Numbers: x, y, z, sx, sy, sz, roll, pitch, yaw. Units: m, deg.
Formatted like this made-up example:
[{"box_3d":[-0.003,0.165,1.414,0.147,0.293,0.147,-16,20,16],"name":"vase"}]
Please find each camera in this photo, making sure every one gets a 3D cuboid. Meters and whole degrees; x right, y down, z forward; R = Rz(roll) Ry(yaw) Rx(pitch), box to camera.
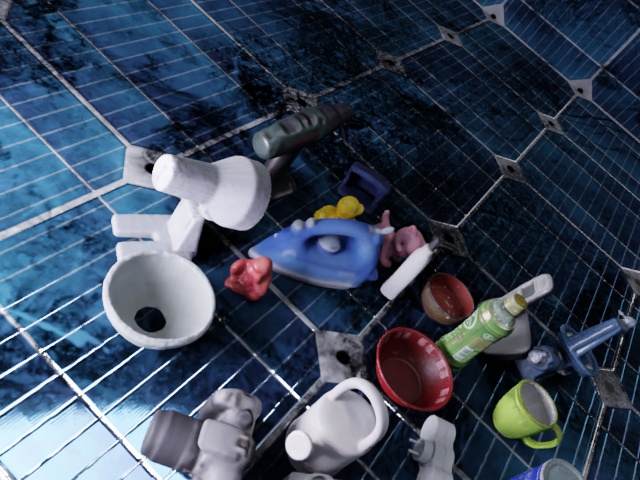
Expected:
[{"box_3d":[-0.158,0.260,0.769,0.137,0.100,0.143,25,44,-13],"name":"camera"}]

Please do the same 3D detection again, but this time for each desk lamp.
[{"box_3d":[-0.206,-0.052,0.924,0.204,0.213,0.117,-1,54,-34],"name":"desk lamp"}]

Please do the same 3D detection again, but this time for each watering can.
[{"box_3d":[0.028,0.269,0.816,0.101,0.194,0.173,43,43,7],"name":"watering can"}]

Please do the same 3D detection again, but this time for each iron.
[{"box_3d":[0.010,0.004,1.072,0.259,0.141,0.118,8,50,-28],"name":"iron"}]

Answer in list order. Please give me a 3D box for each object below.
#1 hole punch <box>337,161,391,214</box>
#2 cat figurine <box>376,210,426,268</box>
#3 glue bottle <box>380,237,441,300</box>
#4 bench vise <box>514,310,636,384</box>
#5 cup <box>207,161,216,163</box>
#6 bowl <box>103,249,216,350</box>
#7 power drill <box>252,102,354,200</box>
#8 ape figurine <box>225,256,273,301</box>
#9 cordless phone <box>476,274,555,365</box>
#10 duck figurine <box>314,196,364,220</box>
[{"box_3d":[0.106,-0.133,1.292,0.109,0.091,0.101,35,43,-3],"name":"hole punch"},{"box_3d":[0.165,-0.006,1.201,0.067,0.117,0.127,-22,68,-43],"name":"cat figurine"},{"box_3d":[0.186,0.048,1.128,0.037,0.173,0.078,41,43,4],"name":"glue bottle"},{"box_3d":[0.523,0.229,1.161,0.208,0.219,0.121,-18,65,-42],"name":"bench vise"},{"box_3d":[-0.201,-0.087,1.045,0.118,0.095,0.091,22,45,-16],"name":"cup"},{"box_3d":[-0.248,0.101,0.866,0.168,0.074,0.167,18,46,-20],"name":"bowl"},{"box_3d":[-0.052,-0.180,1.141,0.230,0.208,0.075,-26,70,-44],"name":"power drill"},{"box_3d":[-0.111,0.059,0.981,0.076,0.092,0.077,-7,58,-37],"name":"ape figurine"},{"box_3d":[0.406,0.157,1.171,0.094,0.185,0.147,22,44,-15],"name":"cordless phone"},{"box_3d":[0.044,-0.056,1.188,0.105,0.086,0.077,-2,55,-34],"name":"duck figurine"}]
